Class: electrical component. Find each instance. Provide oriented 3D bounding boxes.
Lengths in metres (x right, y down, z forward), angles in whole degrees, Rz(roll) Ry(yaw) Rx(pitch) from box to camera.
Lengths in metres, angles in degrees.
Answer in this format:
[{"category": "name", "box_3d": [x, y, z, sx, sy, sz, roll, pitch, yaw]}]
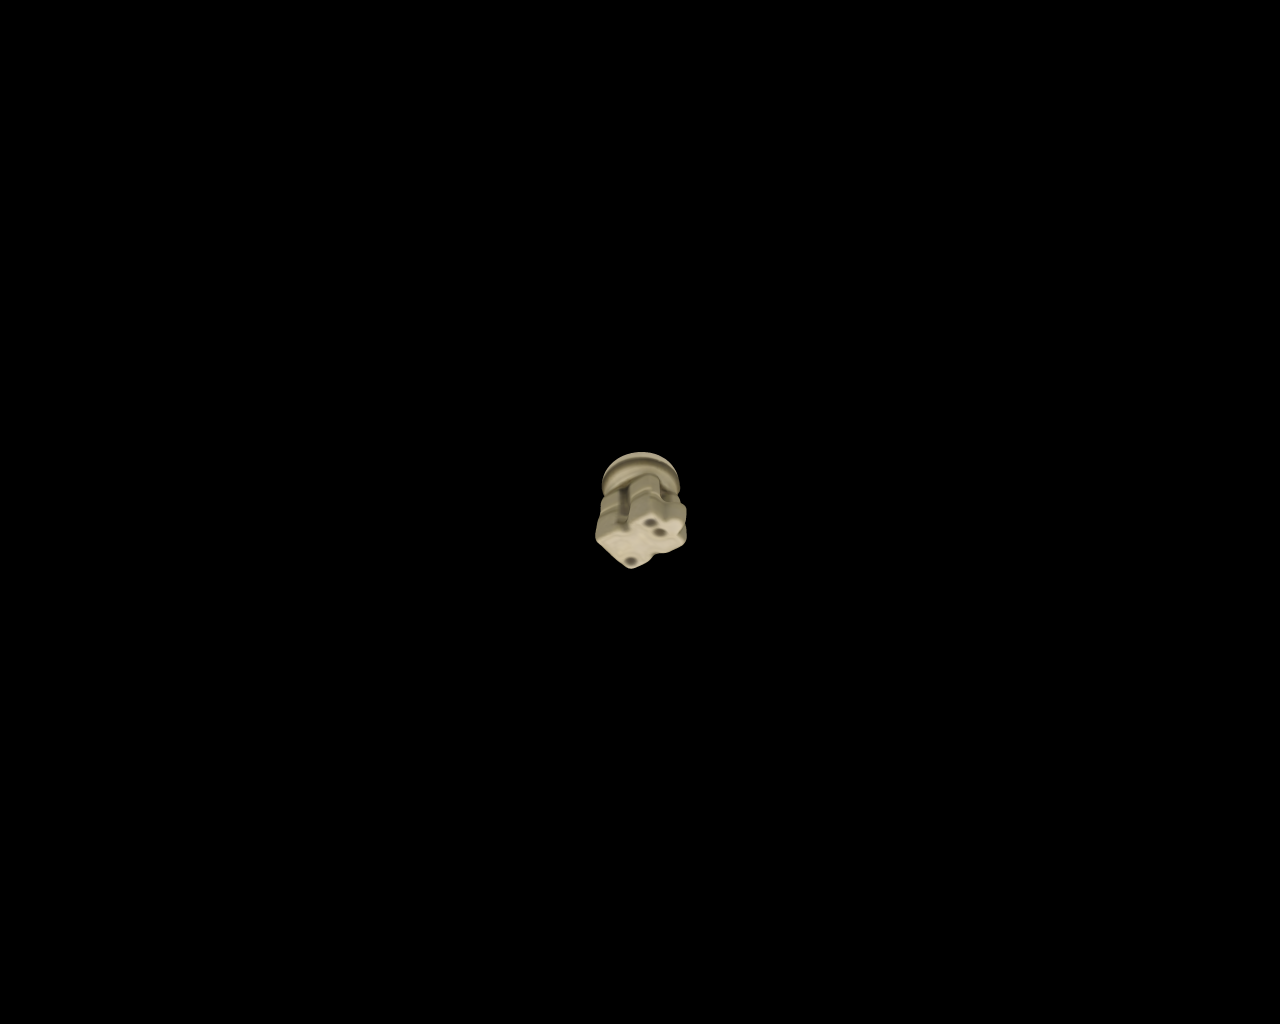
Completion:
[{"category": "electrical component", "box_3d": [0.001, -0.003, 0.650, 0.066, 0.055, 0.048, -26, -49, 25]}]
